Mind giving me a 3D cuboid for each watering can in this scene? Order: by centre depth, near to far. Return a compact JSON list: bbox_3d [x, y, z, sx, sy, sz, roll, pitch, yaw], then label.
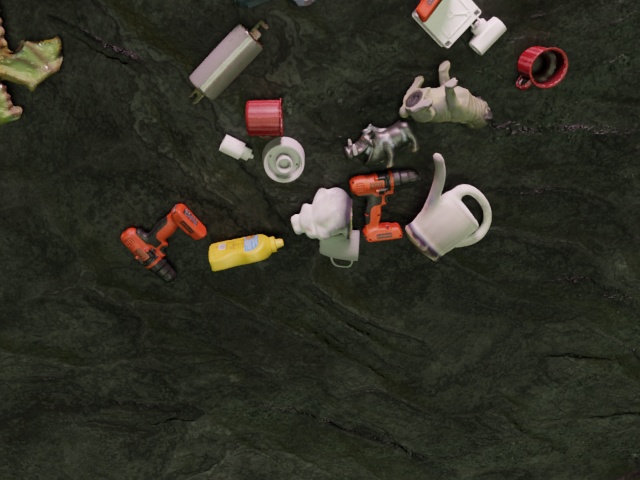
[{"bbox_3d":[0.315,-0.069,1.343,0.223,0.106,0.343,-42,129,13],"label":"watering can"}]

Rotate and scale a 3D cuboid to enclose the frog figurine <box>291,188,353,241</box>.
[{"bbox_3d":[0.004,-0.066,1.319,0.159,0.122,0.138,1,84,2],"label":"frog figurine"}]

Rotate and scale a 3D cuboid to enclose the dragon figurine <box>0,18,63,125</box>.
[{"bbox_3d":[-0.674,-0.427,1.087,0.242,0.124,0.404,12,117,-32],"label":"dragon figurine"}]
